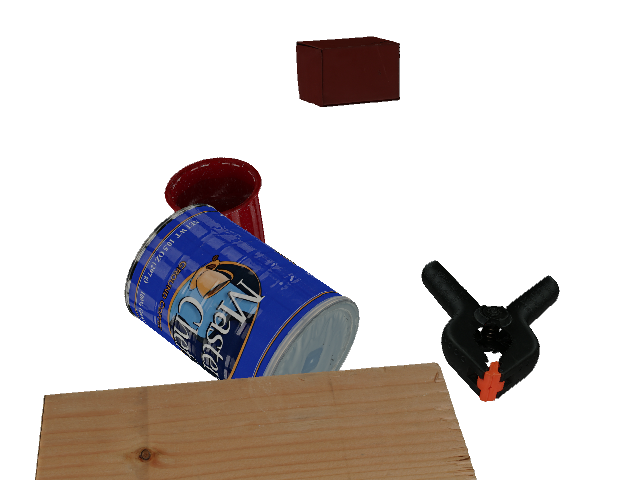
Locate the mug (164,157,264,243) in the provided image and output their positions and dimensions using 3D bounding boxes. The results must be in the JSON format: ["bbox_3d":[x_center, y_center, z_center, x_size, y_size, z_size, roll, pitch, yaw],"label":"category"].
[{"bbox_3d":[-0.108,-0.026,1.048,0.117,0.081,0.093,28,51,34],"label":"mug"}]

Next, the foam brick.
[{"bbox_3d":[0.024,-0.148,0.932,0.078,0.051,0.053,-8,20,-23],"label":"foam brick"}]

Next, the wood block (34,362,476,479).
[{"bbox_3d":[-0.034,0.130,0.545,0.206,0.090,0.091,-4,37,-6],"label":"wood block"}]

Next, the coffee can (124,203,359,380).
[{"bbox_3d":[-0.057,0.051,0.777,0.140,0.103,0.102,33,16,25],"label":"coffee can"}]

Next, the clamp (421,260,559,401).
[{"bbox_3d":[0.151,0.071,0.891,0.120,0.039,0.171,-2,33,0],"label":"clamp"}]
